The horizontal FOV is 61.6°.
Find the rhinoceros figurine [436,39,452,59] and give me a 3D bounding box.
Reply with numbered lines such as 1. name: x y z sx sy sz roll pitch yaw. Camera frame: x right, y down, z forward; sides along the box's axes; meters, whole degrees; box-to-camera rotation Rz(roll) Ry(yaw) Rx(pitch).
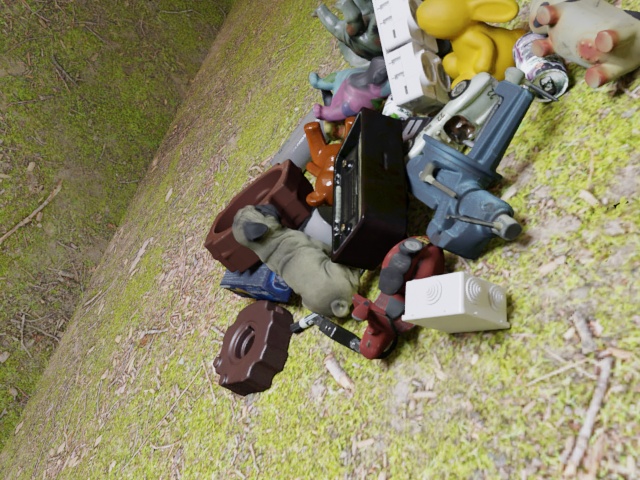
1. rhinoceros figurine: 0.199 -0.407 1.017 0.073 0.112 0.190 -37 53 25

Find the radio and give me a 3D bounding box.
1. radio: 0.070 -0.075 0.812 0.131 0.073 0.230 123 158 -50

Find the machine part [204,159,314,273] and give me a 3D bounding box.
1. machine part: -0.108 -0.045 1.000 0.201 0.087 0.201 -35 20 18

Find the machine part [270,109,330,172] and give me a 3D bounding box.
1. machine part: -0.036 -0.219 1.231 0.243 0.079 0.079 -49 30 14

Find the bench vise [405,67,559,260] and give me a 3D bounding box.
1. bench vise: 0.206 -0.104 0.695 0.240 0.129 0.224 -61 21 14

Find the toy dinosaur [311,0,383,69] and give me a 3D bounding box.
1. toy dinosaur: 0.100 -0.426 1.095 0.131 0.192 0.405 -43 24 10

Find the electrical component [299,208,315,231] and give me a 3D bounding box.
1. electrical component: -0.055 -0.029 1.095 0.115 0.058 0.134 -31 37 42

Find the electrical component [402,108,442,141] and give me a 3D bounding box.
1. electrical component: 0.174 -0.180 0.899 0.119 0.047 0.075 -58 27 1

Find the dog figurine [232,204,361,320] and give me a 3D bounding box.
1. dog figurine: -0.044 0.034 0.822 0.121 0.190 0.172 -60 29 9

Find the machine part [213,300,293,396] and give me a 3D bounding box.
1. machine part: -0.123 0.194 0.980 0.179 0.056 0.179 -37 34 31

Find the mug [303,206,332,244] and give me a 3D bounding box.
1. mug: -0.002 -0.003 0.965 0.107 0.080 0.110 -55 30 21

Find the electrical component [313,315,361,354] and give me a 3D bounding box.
1. electrical component: 0.029 0.139 0.789 0.021 0.063 0.094 -59 30 -3

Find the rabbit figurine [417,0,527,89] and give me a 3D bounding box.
1. rabbit figurine: 0.229 -0.313 0.818 0.162 0.173 0.122 -34 32 43

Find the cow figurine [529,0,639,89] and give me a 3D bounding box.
1. cow figurine: 0.339 -0.274 0.683 0.127 0.085 0.195 -18 43 -13

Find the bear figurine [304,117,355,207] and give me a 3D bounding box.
1. bear figurine: 0.027 -0.140 0.980 0.120 0.131 0.196 -5 22 7

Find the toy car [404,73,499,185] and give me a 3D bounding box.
1. toy car: 0.197 -0.162 0.818 0.201 0.073 0.056 -48 29 17

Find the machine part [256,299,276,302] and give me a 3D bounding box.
1. machine part: -0.077 0.075 1.046 0.139 0.039 0.084 -37 28 35

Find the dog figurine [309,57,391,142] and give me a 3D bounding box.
1. dog figurine: 0.099 -0.285 1.070 0.219 0.191 0.108 -8 69 19

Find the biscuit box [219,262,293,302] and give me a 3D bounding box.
1. biscuit box: -0.118 0.074 1.009 0.203 0.059 0.063 -5 58 58

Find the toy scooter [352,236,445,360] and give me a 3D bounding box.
1. toy scooter: 0.093 0.067 0.688 0.075 0.135 0.184 27 87 31
